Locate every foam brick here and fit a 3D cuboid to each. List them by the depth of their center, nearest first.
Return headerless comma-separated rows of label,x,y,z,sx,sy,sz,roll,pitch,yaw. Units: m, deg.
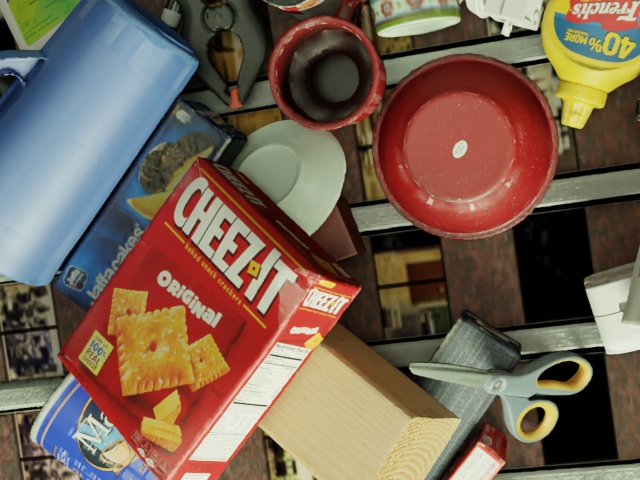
foam brick,-0.006,0.001,0.935,0.078,0.051,0.053,-22,88,14

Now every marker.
marker,-0.126,-0.224,0.963,0.020,0.020,0.121,22,99,10

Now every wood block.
wood block,0.000,0.124,0.885,0.206,0.090,0.091,36,101,32

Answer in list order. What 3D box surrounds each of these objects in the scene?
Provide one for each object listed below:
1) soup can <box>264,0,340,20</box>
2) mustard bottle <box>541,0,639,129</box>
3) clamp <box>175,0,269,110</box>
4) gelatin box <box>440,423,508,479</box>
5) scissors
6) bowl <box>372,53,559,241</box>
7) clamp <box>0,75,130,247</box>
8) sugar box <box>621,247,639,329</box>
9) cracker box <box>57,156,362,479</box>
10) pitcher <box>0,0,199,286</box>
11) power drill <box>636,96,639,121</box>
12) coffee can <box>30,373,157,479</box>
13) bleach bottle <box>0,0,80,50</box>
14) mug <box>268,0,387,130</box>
soup can,-0.015,-0.222,0.895,0.068,0.102,0.068,1,94,13
mustard bottle,0.232,-0.185,0.863,0.096,0.058,0.192,17,98,11
clamp,-0.080,-0.204,0.940,0.120,0.039,0.171,-18,102,9
gelatin box,0.122,0.203,0.907,0.030,0.073,0.089,37,101,8
scissors,0.140,0.130,0.862,0.016,0.201,0.096,44,127,48
bowl,0.119,-0.078,0.899,0.162,0.055,0.162,1,95,13
clamp,-0.244,-0.038,0.993,0.210,0.036,0.164,27,99,7
sugar box,0.319,0.044,0.808,0.176,0.048,0.093,18,84,-17
cracker box,-0.095,0.066,0.859,0.164,0.072,0.214,43,103,30
pitcher,-0.221,-0.095,0.893,0.145,0.149,0.243,40,99,7
power drill,0.336,-0.174,0.820,0.184,0.057,0.188,-4,104,-1
coffee can,-0.173,0.180,0.959,0.140,0.102,0.103,36,101,8
bleach bottle,-0.275,-0.273,0.973,0.103,0.068,0.251,-31,85,11
mug,0.014,-0.150,0.904,0.093,0.081,0.117,15,97,11
